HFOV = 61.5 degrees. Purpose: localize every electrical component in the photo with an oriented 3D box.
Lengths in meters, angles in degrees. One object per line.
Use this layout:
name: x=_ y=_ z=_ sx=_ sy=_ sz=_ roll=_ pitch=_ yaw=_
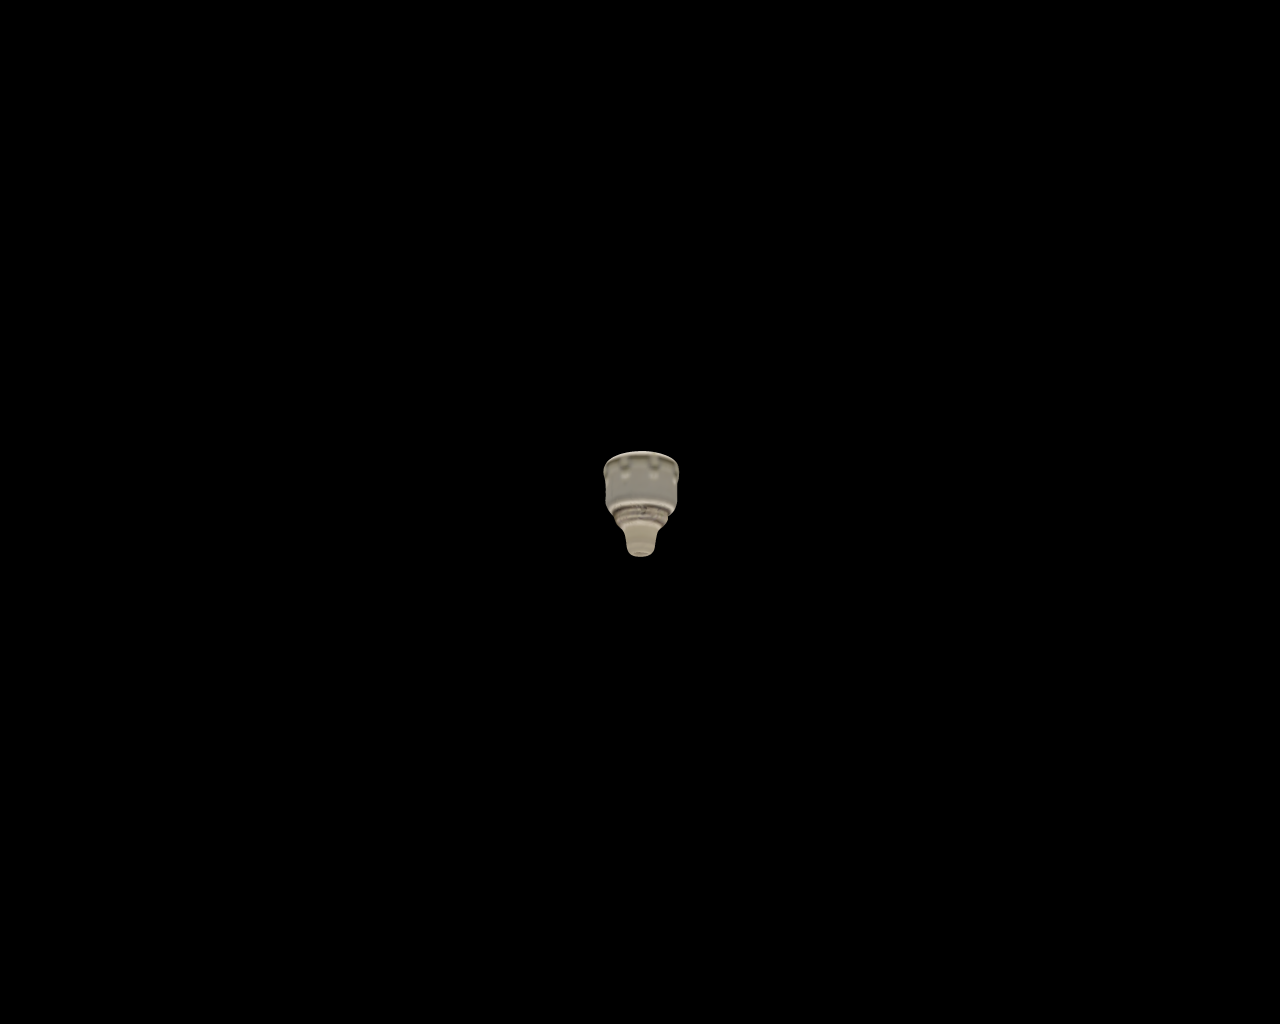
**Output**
electrical component: x=0.001 y=-0.003 z=0.650 sx=0.048 sy=0.062 sz=0.048 roll=0 pitch=-19 yaw=0
